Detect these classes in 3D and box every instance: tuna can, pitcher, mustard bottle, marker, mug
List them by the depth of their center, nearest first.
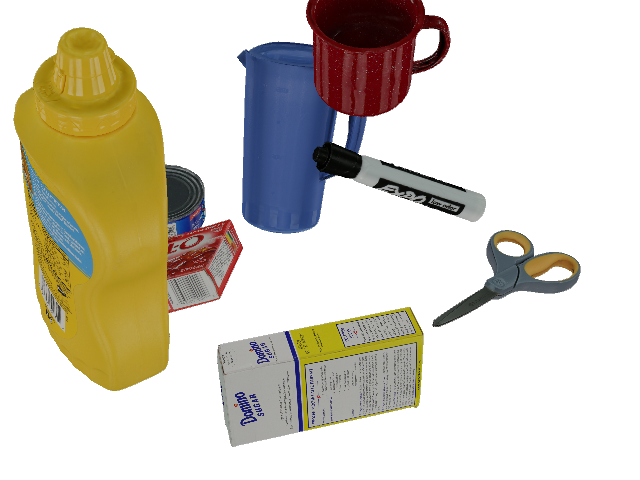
[{"bbox_3d":[-0.103,-0.018,0.486,0.058,0.096,0.192,-21,-32,-23],"label":"mustard bottle"},{"bbox_3d":[0.049,-0.036,0.660,0.121,0.020,0.020,17,-8,-26],"label":"marker"},{"bbox_3d":[0.047,-0.156,0.865,0.117,0.093,0.081,-7,-36,-5],"label":"mug"},{"bbox_3d":[-0.154,-0.034,1.035,0.086,0.034,0.086,0,42,0],"label":"tuna can"},{"bbox_3d":[-0.033,-0.135,1.424,0.144,0.243,0.149,-4,24,-22],"label":"pitcher"}]

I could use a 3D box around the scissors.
[{"bbox_3d":[0.149,0.030,0.950,0.201,0.016,0.096,-10,39,-35],"label":"scissors"}]

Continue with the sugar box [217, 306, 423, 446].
[{"bbox_3d":[0.000,0.119,0.937,0.176,0.093,0.048,-8,38,-9],"label":"sugar box"}]

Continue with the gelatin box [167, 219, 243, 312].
[{"bbox_3d":[-0.108,0.023,0.781,0.089,0.030,0.073,-15,25,19],"label":"gelatin box"}]
